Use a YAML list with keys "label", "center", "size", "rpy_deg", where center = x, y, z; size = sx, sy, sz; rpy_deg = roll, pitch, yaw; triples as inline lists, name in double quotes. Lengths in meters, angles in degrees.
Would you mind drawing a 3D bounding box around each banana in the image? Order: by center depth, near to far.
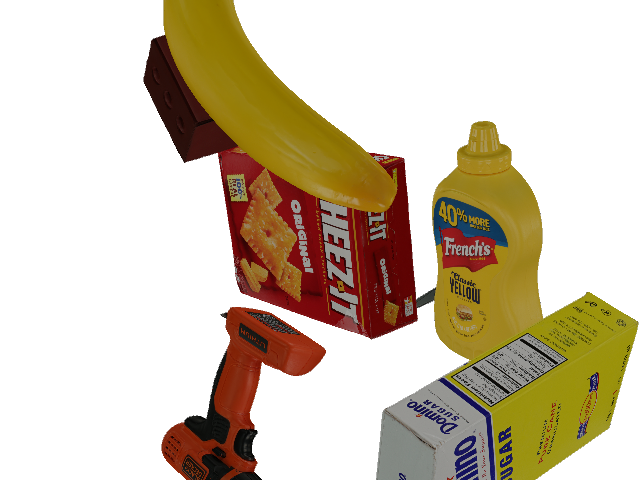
- label: "banana"
  center: [-0.033, -0.085, 0.524]
  size: [0.069, 0.198, 0.037]
  rpy_deg: [-20, -31, -12]

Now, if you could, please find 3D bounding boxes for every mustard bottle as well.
- label: "mustard bottle"
  center: [0.129, 0.001, 0.834]
  size: [0.058, 0.192, 0.096]
  rpy_deg: [-20, 28, -32]

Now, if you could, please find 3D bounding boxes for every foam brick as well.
- label: "foam brick"
  center: [-0.087, -0.107, 0.767]
  size: [0.051, 0.078, 0.053]
  rpy_deg: [-19, -20, -25]

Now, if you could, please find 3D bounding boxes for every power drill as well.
- label: "power drill"
  center: [-0.064, 0.170, 1.000]
  size: [0.057, 0.188, 0.185]
  rpy_deg: [14, 12, -48]

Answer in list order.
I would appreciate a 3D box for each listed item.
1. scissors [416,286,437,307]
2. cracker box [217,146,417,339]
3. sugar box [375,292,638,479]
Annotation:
- label: "scissors"
  center: [0.150, 0.033, 1.222]
  size: [0.201, 0.016, 0.096]
  rpy_deg: [-11, 40, -33]
- label: "cracker box"
  center: [-0.007, -0.008, 1.056]
  size: [0.071, 0.164, 0.214]
  rpy_deg: [-20, 23, -36]
- label: "sugar box"
  center: [0.110, 0.106, 0.626]
  size: [0.175, 0.093, 0.048]
  rpy_deg: [-26, 44, -35]
